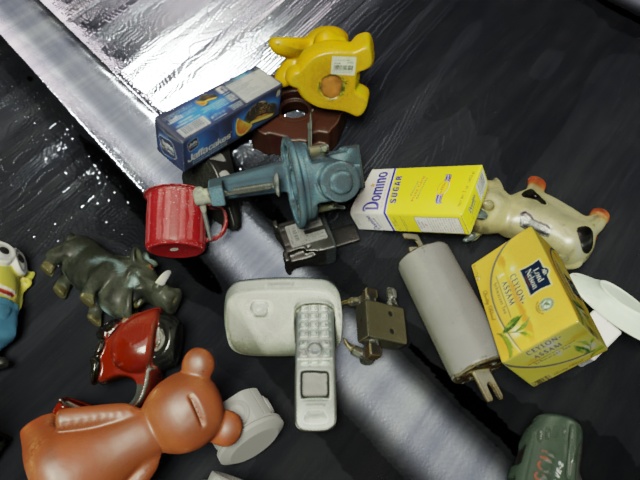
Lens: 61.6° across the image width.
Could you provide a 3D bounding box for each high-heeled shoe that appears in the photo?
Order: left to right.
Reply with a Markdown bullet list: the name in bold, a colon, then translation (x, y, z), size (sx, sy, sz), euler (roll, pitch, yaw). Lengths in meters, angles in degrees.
- **high-heeled shoe**: translation (-0.146, -0.129, 0.850), size (0.145, 0.086, 0.249), euler (-15, 73, -46)

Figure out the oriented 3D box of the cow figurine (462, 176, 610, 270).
- **cow figurine**: translation (0.287, -0.026, 0.758), size (0.195, 0.085, 0.127), euler (32, 57, 18)

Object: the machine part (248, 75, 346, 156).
- **machine part**: translation (-0.041, -0.211, 0.891), size (0.179, 0.056, 0.179), euler (0, 59, 0)

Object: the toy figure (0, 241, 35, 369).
- **toy figure**: translation (-0.436, 0.081, 0.694), size (0.089, 0.082, 0.180), euler (-7, 60, -6)

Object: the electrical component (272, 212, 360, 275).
- **electrical component**: translation (-0.002, -0.002, 0.763), size (0.119, 0.047, 0.075), euler (-13, 59, -6)

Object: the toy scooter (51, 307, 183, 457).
- **toy scooter**: translation (-0.240, 0.167, 0.638), size (0.135, 0.075, 0.184), euler (4, 68, -1)

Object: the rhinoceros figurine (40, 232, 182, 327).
- **rhinoceros figurine**: translation (-0.275, 0.055, 0.719), size (0.190, 0.073, 0.112), euler (23, 50, 16)

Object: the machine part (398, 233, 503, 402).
- **machine part**: translation (0.167, 0.090, 0.686), size (0.079, 0.079, 0.243), euler (-16, 58, -10)

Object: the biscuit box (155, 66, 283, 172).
- **biscuit box**: translation (-0.143, -0.179, 0.782), size (0.059, 0.062, 0.203), euler (38, 55, 17)

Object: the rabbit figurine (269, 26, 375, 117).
- **rabbit figurine**: translation (0.004, -0.280, 0.853), size (0.162, 0.121, 0.173), euler (-4, 45, 5)

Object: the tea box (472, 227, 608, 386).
- **tea box**: translation (0.255, 0.075, 0.647), size (0.068, 0.098, 0.170), euler (38, 28, -23)

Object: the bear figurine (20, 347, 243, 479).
- **bear figurine**: translation (-0.192, 0.198, 0.554), size (0.196, 0.132, 0.120), euler (-28, 93, -29)

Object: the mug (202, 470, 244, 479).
- **mug**: translation (-0.105, 0.302, 0.556), size (0.110, 0.080, 0.107), euler (6, 62, 30)

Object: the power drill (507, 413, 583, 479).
- **power drill**: translation (0.285, 0.311, 0.551), size (0.207, 0.085, 0.232), euler (11, 56, 16)

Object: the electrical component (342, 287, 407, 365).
- **electrical component**: translation (0.069, 0.109, 0.696), size (0.078, 0.045, 0.102), euler (11, 56, -29)

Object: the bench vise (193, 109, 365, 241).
- **bench vise**: translation (-0.050, -0.083, 0.728), size (0.241, 0.128, 0.224), euler (-11, 25, -9)

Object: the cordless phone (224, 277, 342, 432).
- **cordless phone**: translation (-0.045, 0.139, 0.655), size (0.147, 0.088, 0.184), euler (-1, 62, -1)

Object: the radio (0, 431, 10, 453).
- **radio**: translation (-0.427, 0.191, 0.537), size (0.131, 0.229, 0.073), euler (20, 64, 8)
